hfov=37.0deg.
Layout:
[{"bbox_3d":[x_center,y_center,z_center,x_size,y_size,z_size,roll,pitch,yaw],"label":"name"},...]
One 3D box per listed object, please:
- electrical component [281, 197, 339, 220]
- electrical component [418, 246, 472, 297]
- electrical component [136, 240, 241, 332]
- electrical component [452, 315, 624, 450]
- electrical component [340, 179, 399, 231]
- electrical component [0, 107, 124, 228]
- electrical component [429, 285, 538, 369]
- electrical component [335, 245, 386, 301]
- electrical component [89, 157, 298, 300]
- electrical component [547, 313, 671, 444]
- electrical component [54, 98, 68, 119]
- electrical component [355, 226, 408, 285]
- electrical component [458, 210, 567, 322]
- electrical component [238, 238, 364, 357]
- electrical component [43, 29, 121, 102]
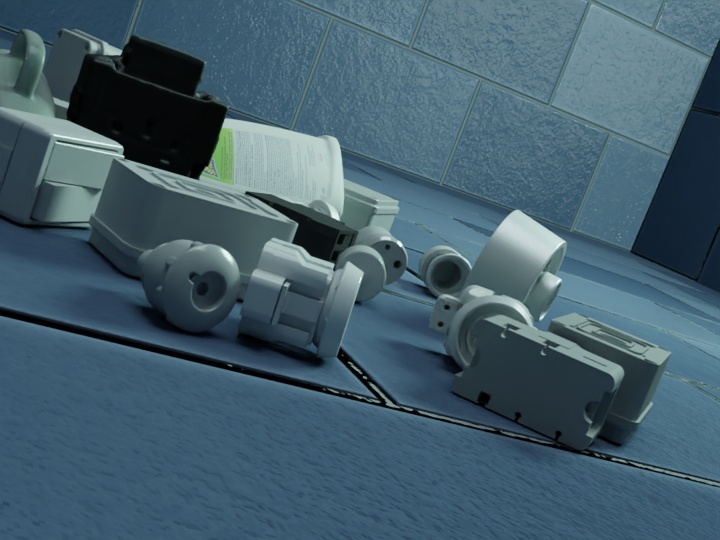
[{"bbox_3d":[-0.053,-0.042,0.984,0.055,0.048,0.066,4,17,-39],"label":"electrical component"},{"bbox_3d":[0.081,0.002,1.027,0.045,0.045,0.055,20,8,-9],"label":"electrical component"},{"bbox_3d":[-0.099,0.004,0.584,0.048,0.048,0.062,13,5,-43],"label":"electrical component"},{"bbox_3d":[0.111,0.067,0.665,0.089,0.050,0.056,24,9,18],"label":"electrical component"},{"bbox_3d":[-0.024,-0.069,1.184,0.109,0.056,0.109,23,9,13],"label":"electrical component"},{"bbox_3d":[-0.200,-0.064,0.706,0.061,0.061,0.096,24,9,20],"label":"electrical component"},{"bbox_3d":[0.088,0.044,0.737,0.078,0.058,0.057,20,5,-1],"label":"electrical component"},{"bbox_3d":[0.000,0.000,0.858,0.040,0.040,0.078,20,8,-3],"label":"electrical component"},{"bbox_3d":[-0.108,-0.024,0.692,0.113,0.057,0.078,14,10,-37],"label":"electrical component"},{"bbox_3d":[0.164,0.072,0.739,0.078,0.057,0.113,23,9,19],"label":"electrical component"},{"bbox_3d":[-0.261,-0.114,0.897,0.089,0.055,0.050,19,8,-12],"label":"electrical component"},{"bbox_3d":[0.016,-0.013,0.964,0.045,0.045,0.055,19,9,-15],"label":"electrical component"},{"bbox_3d":[0.132,0.012,0.893,0.060,0.108,0.108,30,11,17],"label":"electrical component"},{"bbox_3d":[-0.033,0.017,0.615,0.057,0.058,0.078,18,8,0],"label":"electrical component"},{"bbox_3d":[-0.260,-0.160,1.003,0.057,0.113,0.078,16,9,-44],"label":"electrical component"}]
